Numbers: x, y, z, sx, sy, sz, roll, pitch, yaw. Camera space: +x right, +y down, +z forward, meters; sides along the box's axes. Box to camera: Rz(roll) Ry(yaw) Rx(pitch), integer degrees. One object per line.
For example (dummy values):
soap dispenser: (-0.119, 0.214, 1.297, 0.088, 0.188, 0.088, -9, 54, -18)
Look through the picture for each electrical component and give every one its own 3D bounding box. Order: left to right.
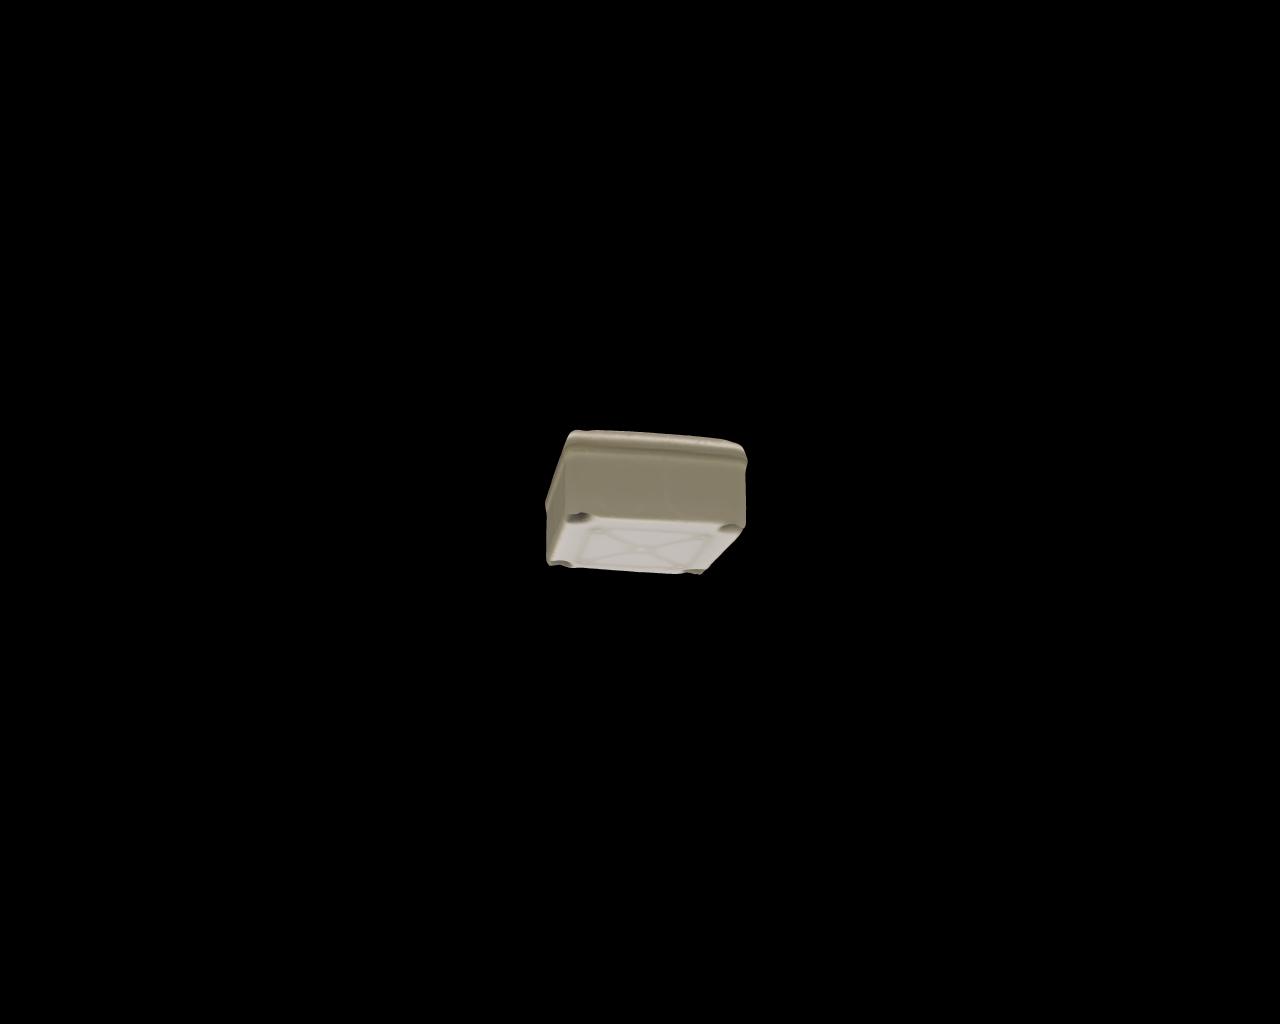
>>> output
electrical component: (0.001, -0.003, 0.650, 0.109, 0.056, 0.108, 4, -20, -11)
